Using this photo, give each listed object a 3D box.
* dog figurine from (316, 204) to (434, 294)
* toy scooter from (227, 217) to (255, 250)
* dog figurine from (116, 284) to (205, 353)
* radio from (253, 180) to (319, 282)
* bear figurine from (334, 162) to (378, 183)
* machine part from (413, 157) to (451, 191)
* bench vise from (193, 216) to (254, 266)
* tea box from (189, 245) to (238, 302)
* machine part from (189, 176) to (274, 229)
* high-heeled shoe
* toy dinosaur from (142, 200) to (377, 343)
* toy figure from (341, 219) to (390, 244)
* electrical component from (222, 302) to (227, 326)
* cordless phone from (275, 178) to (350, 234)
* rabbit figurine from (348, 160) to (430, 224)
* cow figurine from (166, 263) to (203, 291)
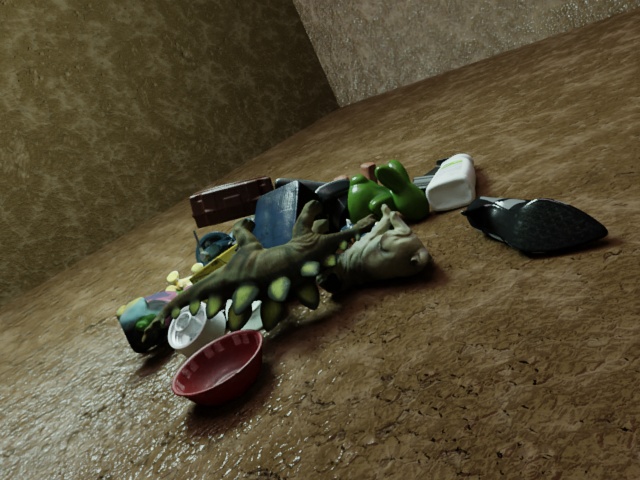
[{"bbox_3d":[0.089,0.049,0.950,0.190,0.121,0.172,-40,14,3],"label":"dog figurine"},{"bbox_3d":[-0.156,0.013,1.300,0.184,0.135,0.075,-24,19,13],"label":"toy scooter"},{"bbox_3d":[-0.311,0.147,1.163,0.219,0.108,0.191,-27,-4,-13],"label":"dog figurine"},{"bbox_3d":[-0.079,-0.002,1.144,0.131,0.073,0.229,-17,56,35],"label":"radio"},{"bbox_3d":[0.075,-0.134,1.412,0.120,0.131,0.196,-28,23,-14],"label":"bear figurine"},{"bbox_3d":[0.279,-0.158,1.336,0.139,0.039,0.084,-40,17,-33],"label":"machine part"},{"bbox_3d":[-0.244,0.017,1.406,0.224,0.129,0.240,-31,-1,11],"label":"bench vise"},{"bbox_3d":[-0.197,0.059,1.175,0.098,0.068,0.169,-34,4,26],"label":"tea box"},{"bbox_3d":[-0.208,-0.095,1.308,0.201,0.087,0.201,-15,5,-5],"label":"machine part"},{"bbox_3d":[0.344,-0.028,0.870,0.249,0.086,0.145,16,11,41],"label":"high-heeled shoe"},{"bbox_3d":[-0.114,0.060,0.959,0.472,0.105,0.199,-21,47,16],"label":"toy dinosaur"},{"bbox_3d":[0.096,-0.005,1.120,0.064,0.057,0.155,-54,28,-12],"label":"toy figure"},{"bbox_3d":[-0.193,0.141,1.130,0.075,0.047,0.119,-4,28,49],"label":"electrical component"},{"bbox_3d":[-0.016,-0.080,1.257,0.184,0.146,0.089,9,50,9],"label":"cordless phone"},{"bbox_3d":[0.157,-0.094,1.182,0.170,0.158,0.121,1,19,27],"label":"rabbit figurine"},{"bbox_3d":[-0.281,0.107,1.306,0.167,0.098,0.068,-18,51,7],"label":"cow figurine"}]
